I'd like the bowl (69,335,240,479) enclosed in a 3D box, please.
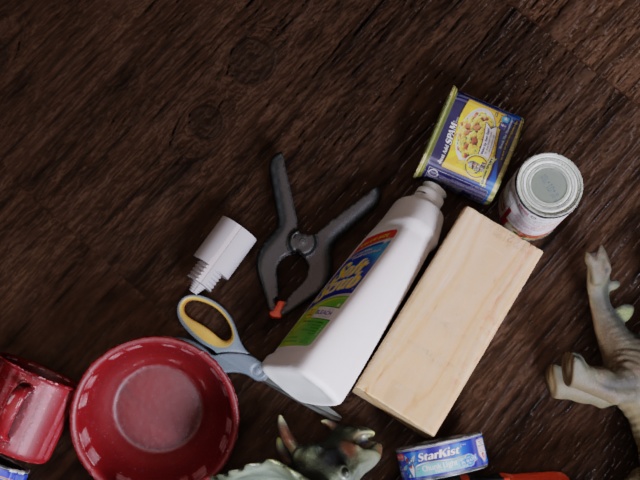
[{"bbox_3d":[-0.159,0.170,1.039,0.162,0.055,0.162,0,93,-4],"label":"bowl"}]

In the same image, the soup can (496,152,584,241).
[{"bbox_3d":[0.219,-0.043,1.070,0.068,0.102,0.068,0,78,0],"label":"soup can"}]

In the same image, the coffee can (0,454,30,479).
[{"bbox_3d":[-0.351,0.265,1.006,0.103,0.103,0.140,22,79,4],"label":"coffee can"}]

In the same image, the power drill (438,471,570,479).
[{"bbox_3d":[0.160,0.318,1.020,0.184,0.057,0.187,-4,79,-1],"label":"power drill"}]

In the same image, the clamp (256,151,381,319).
[{"bbox_3d":[-0.007,0.001,1.093,0.120,0.039,0.171,10,84,7],"label":"clamp"}]

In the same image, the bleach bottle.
[{"bbox_3d":[0.047,0.045,1.060,0.068,0.103,0.250,42,68,-19],"label":"bleach bottle"}]

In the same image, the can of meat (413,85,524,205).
[{"bbox_3d":[0.155,-0.096,1.104,0.084,0.057,0.102,23,80,2],"label":"can of meat"}]

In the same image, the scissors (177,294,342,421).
[{"bbox_3d":[-0.081,0.141,1.076,0.096,0.016,0.202,-44,82,-7],"label":"scissors"}]

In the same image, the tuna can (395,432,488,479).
[{"bbox_3d":[0.117,0.209,1.028,0.086,0.086,0.034,-11,81,-3],"label":"tuna can"}]

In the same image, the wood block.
[{"bbox_3d":[0.123,0.082,1.051,0.090,0.091,0.206,32,81,6],"label":"wood block"}]

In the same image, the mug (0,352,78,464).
[{"bbox_3d":[-0.284,0.163,1.022,0.093,0.117,0.081,24,84,-3],"label":"mug"}]
